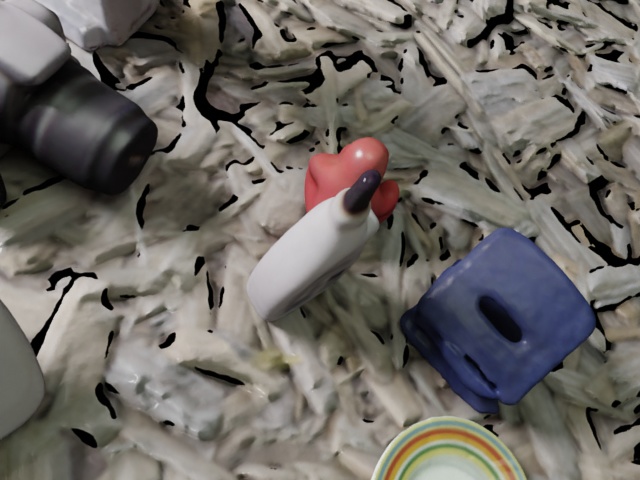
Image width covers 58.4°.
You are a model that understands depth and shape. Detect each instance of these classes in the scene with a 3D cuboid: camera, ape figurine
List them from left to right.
[{"bbox_3d":[-0.190,-0.082,0.379,0.137,0.100,0.143,32,61,-3],"label":"camera"},{"bbox_3d":[0.027,-0.045,0.443,0.078,0.092,0.076,38,60,0],"label":"ape figurine"}]

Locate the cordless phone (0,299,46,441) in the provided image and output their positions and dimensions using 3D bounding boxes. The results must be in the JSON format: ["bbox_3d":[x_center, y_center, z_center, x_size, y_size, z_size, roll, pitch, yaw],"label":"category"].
[{"bbox_3d":[-0.215,0.066,0.255,0.148,0.185,0.094,-33,81,-28],"label":"cordless phone"}]

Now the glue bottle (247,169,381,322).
[{"bbox_3d":[0.003,0.001,0.367,0.078,0.173,0.037,-28,78,-27],"label":"glue bottle"}]

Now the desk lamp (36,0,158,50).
[{"bbox_3d":[-0.154,-0.236,0.395,0.203,0.213,0.118,32,61,-3],"label":"desk lamp"}]

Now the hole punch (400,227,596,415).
[{"bbox_3d":[0.133,0.063,0.432,0.108,0.091,0.101,47,61,6],"label":"hole punch"}]
